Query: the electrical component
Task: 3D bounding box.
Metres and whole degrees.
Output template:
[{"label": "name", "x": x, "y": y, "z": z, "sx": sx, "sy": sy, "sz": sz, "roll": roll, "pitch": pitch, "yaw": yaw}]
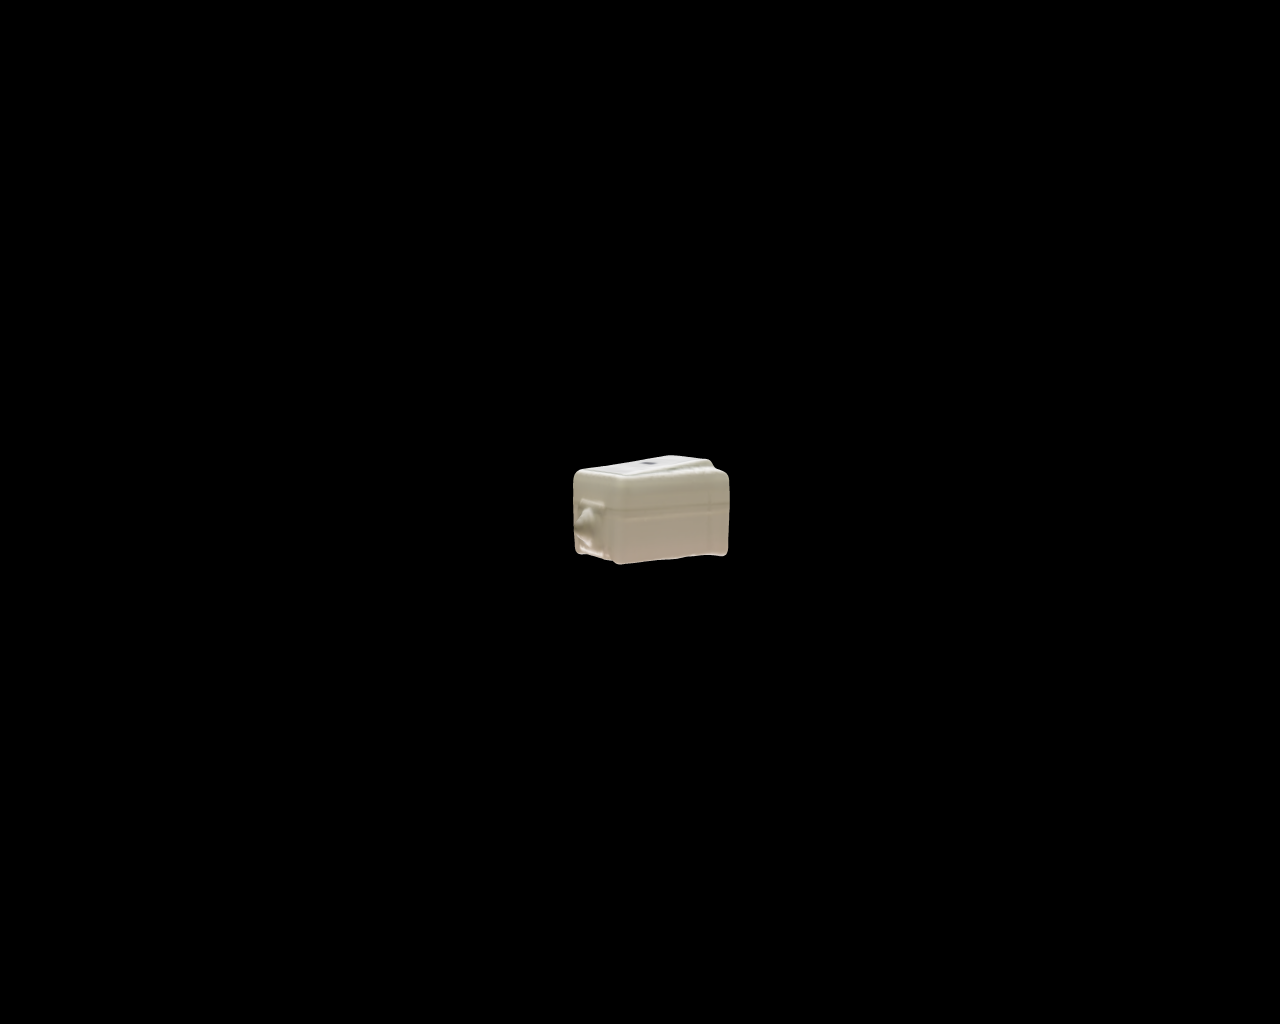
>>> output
[{"label": "electrical component", "x": 0.001, "y": -0.003, "z": 0.650, "sx": 0.096, "sy": 0.061, "sz": 0.062, "roll": -4, "pitch": 8, "yaw": -29}]
